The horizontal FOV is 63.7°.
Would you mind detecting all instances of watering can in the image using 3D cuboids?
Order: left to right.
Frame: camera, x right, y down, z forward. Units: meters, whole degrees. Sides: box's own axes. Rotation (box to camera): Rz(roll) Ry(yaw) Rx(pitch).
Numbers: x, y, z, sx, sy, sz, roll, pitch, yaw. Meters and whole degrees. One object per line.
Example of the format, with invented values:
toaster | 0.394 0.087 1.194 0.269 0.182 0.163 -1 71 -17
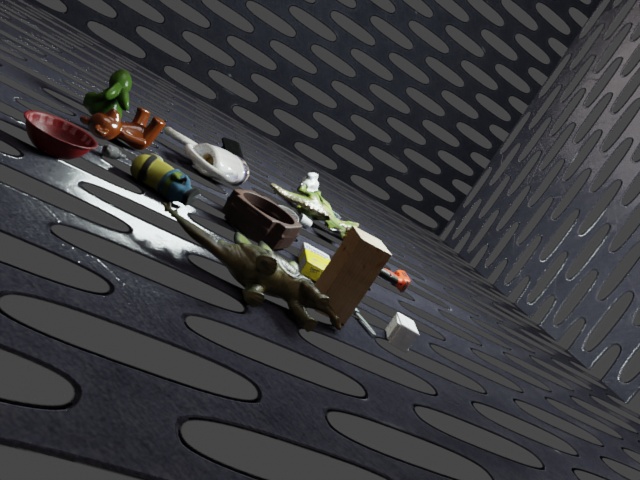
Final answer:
watering can | -0.381 -0.286 1.770 0.352 0.103 0.223 41 14 34

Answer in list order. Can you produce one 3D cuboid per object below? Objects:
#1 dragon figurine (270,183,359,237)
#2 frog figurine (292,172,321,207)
dragon figurine | 0.006 -0.097 1.920 0.246 0.121 0.408 39 15 37
frog figurine | -0.037 -0.193 2.113 0.124 0.158 0.137 39 13 22
